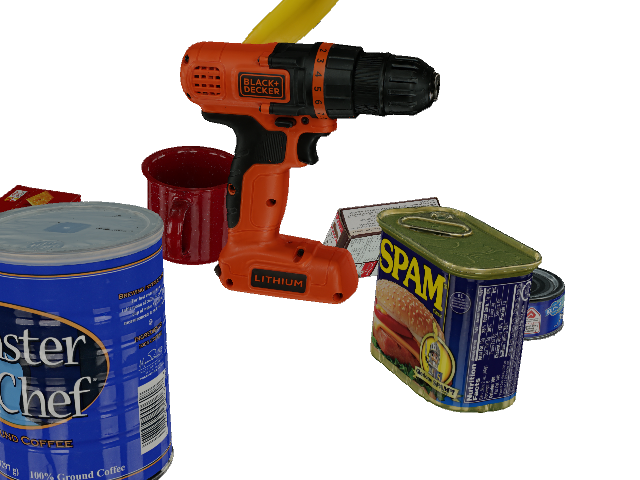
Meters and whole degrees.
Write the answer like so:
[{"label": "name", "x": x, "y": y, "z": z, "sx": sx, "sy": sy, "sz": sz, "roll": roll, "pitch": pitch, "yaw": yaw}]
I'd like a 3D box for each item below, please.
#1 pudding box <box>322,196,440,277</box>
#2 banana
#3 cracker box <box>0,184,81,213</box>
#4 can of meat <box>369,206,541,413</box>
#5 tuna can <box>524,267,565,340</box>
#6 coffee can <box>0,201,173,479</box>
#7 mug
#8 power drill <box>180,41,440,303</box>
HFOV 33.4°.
[{"label": "pudding box", "x": 0.062, "y": -0.001, "z": 1.093, "sx": 0.113, "sy": 0.039, "sz": 0.090, "roll": -9, "pitch": -30, "yaw": -22}, {"label": "banana", "x": -0.010, "y": -0.214, "z": 0.926, "sx": 0.070, "sy": 0.037, "sz": 0.197, "roll": -16, "pitch": 34, "yaw": 39}, {"label": "cracker box", "x": -0.237, "y": 0.088, "z": 0.848, "sx": 0.072, "sy": 0.214, "sz": 0.164, "roll": 7, "pitch": 32, "yaw": 18}, {"label": "can of meat", "x": 0.069, "y": 0.036, "z": 0.583, "sx": 0.057, "sy": 0.084, "sz": 0.102, "roll": -5, "pitch": 21, "yaw": -25}, {"label": "tuna can", "x": 0.147, "y": 0.046, "z": 0.830, "sx": 0.086, "sy": 0.034, "sz": 0.086, "roll": 0, "pitch": 19, "yaw": 0}, {"label": "coffee can", "x": -0.135, "y": 0.058, "z": 0.587, "sx": 0.103, "sy": 0.140, "sz": 0.103, "roll": 0, "pitch": 16, "yaw": 0}, {"label": "mug", "x": -0.117, "y": -0.025, "z": 0.963, "sx": 0.093, "sy": 0.081, "sz": 0.117, "roll": 6, "pitch": 29, "yaw": 2}, {"label": "power drill", "x": -0.008, "y": -0.051, "z": 0.771, "sx": 0.184, "sy": 0.188, "sz": 0.057, "roll": 7, "pitch": 22, "yaw": 16}]
